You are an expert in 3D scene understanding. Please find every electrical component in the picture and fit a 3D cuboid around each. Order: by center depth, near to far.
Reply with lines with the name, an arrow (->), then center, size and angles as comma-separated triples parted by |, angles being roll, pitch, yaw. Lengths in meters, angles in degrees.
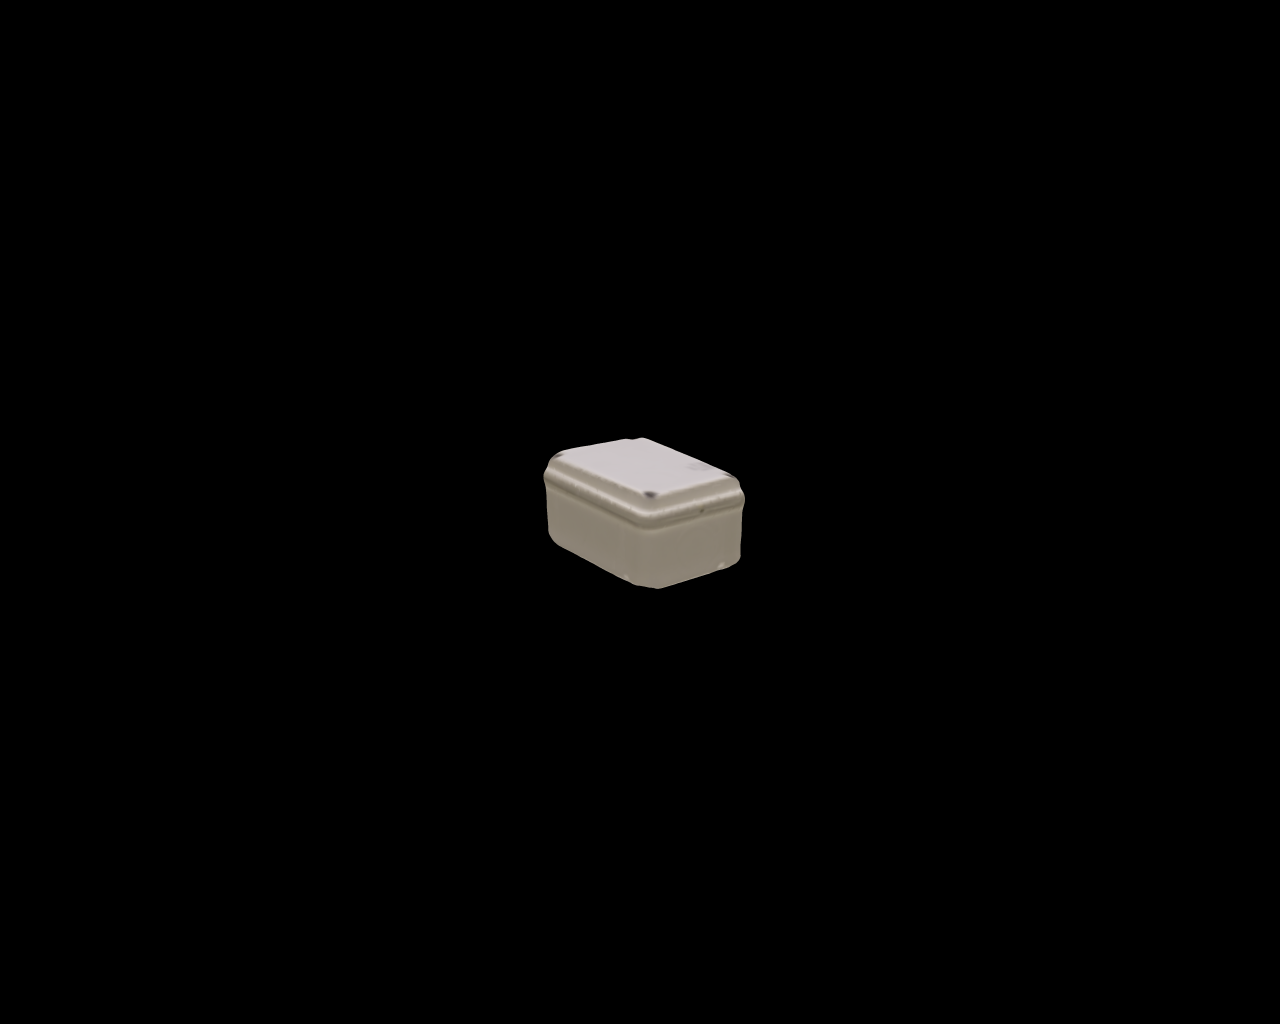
electrical component -> 0.001, -0.003, 0.650 | 0.078, 0.057, 0.113 | -14, 24, -33
